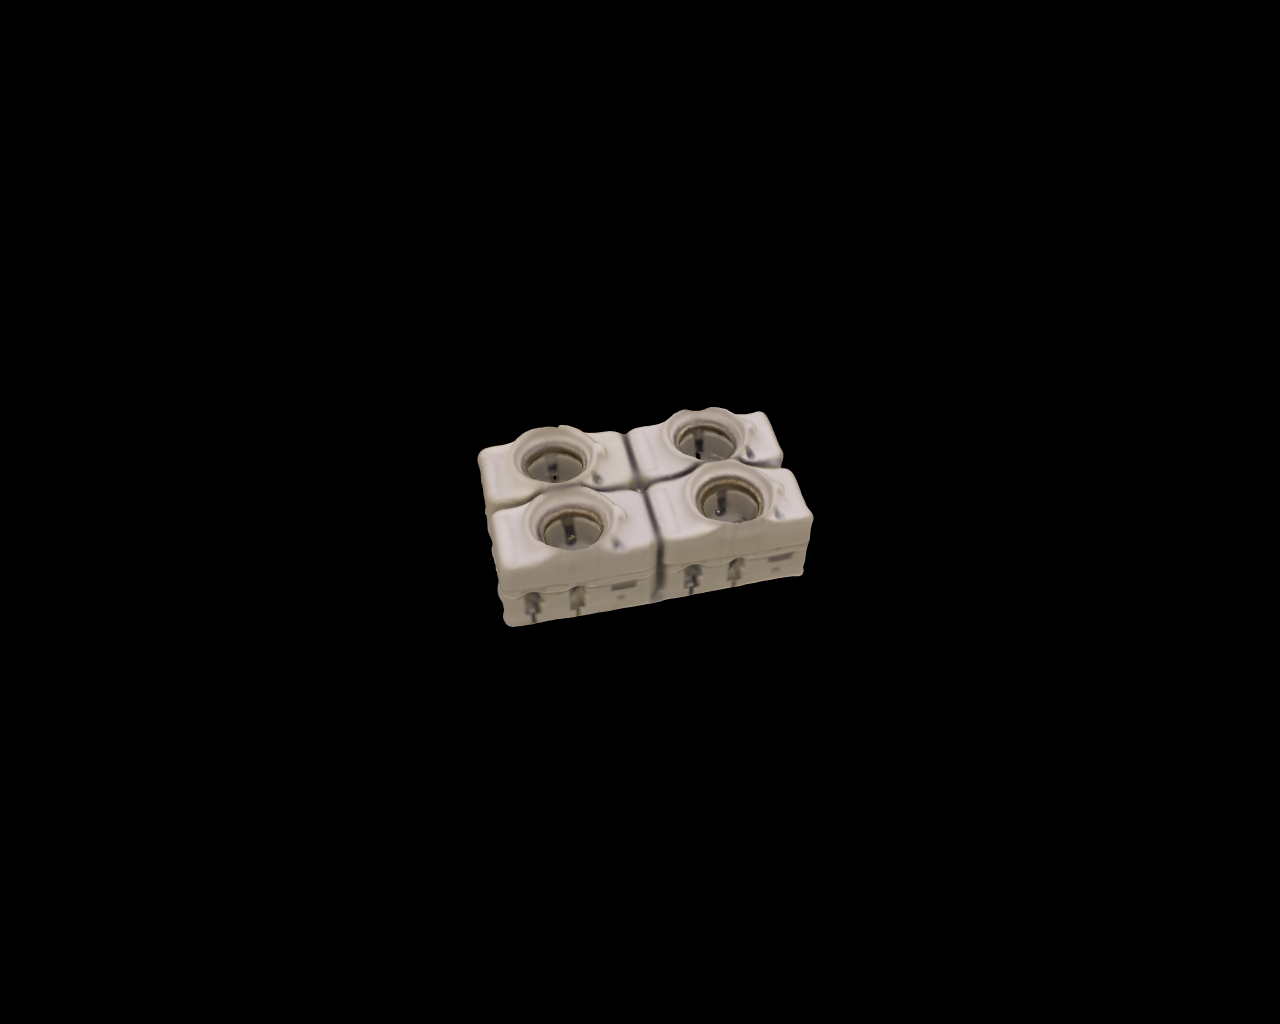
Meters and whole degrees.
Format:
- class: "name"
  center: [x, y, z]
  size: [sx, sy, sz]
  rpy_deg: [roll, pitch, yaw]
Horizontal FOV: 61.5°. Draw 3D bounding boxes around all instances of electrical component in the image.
- class: "electrical component"
  center: [0.001, -0.003, 0.650]
  size: [0.186, 0.105, 0.060]
  rpy_deg: [-9, -43, -8]
